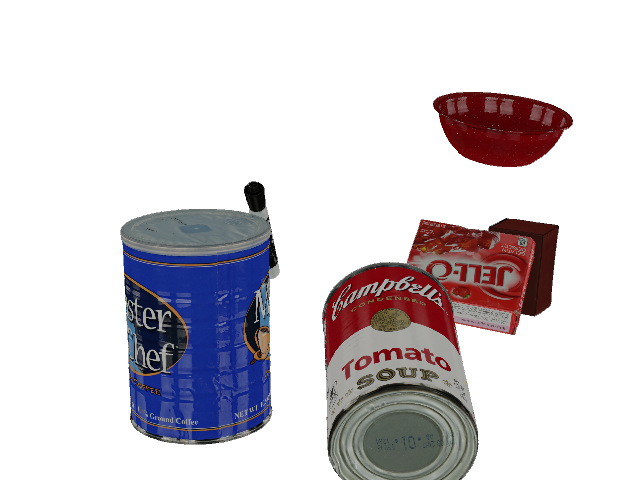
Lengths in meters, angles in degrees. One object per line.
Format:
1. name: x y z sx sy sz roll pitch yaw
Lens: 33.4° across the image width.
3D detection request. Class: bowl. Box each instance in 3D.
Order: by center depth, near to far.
1. bowl: 0.208 -0.126 1.242 0.162 0.055 0.162 4 23 -2

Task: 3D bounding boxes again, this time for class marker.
1. marker: -0.055 -0.009 1.013 0.020 0.020 0.121 0 -43 7

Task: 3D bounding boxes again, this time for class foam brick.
1. foam brick: 0.181 0.024 0.970 0.053 0.078 0.051 9 16 26

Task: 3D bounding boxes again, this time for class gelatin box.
1. gelatin box: 0.108 0.025 0.789 0.089 0.073 0.030 10 -40 14

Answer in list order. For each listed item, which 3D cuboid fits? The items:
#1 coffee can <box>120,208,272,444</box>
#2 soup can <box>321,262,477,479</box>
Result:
1. coffee can: -0.086 0.057 0.749 0.103 0.140 0.103 0 15 0
2. soup can: 0.035 0.065 0.507 0.068 0.068 0.102 0 30 -1
